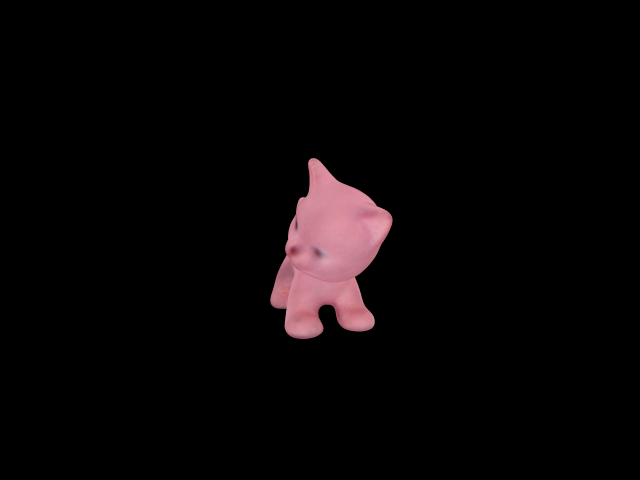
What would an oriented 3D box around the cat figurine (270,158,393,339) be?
[{"bbox_3d":[0.004,0.001,0.400,0.067,0.118,0.127,-3,11,-16],"label":"cat figurine"}]
